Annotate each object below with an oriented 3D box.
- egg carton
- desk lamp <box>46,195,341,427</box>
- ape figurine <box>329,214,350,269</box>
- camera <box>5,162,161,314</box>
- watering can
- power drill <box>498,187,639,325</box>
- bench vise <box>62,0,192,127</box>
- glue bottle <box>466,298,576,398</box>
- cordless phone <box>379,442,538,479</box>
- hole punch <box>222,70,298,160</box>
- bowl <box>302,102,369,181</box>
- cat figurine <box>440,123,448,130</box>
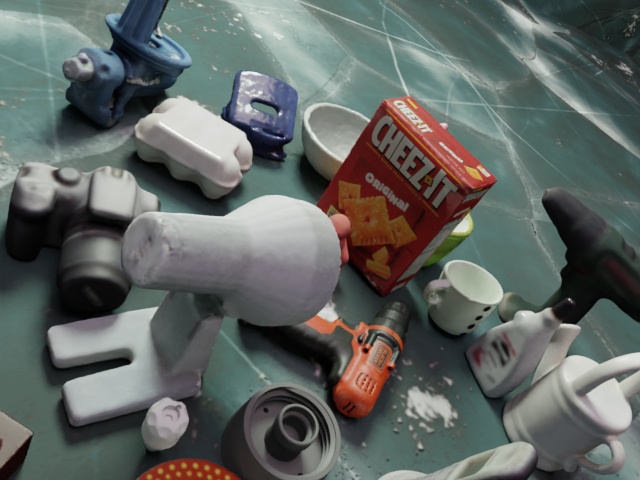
[{"bbox_3d":[-0.165,-0.124,0.763,0.150,0.069,0.107,29,39,-6],"label":"egg carton"},{"bbox_3d":[-0.108,0.053,0.503,0.204,0.213,0.117,-8,54,-40],"label":"desk lamp"},{"bbox_3d":[0.007,0.003,0.734,0.078,0.092,0.076,33,38,-1],"label":"ape figurine"},{"bbox_3d":[-0.233,-0.005,0.566,0.143,0.100,0.136,12,43,-25],"label":"camera"},{"bbox_3d":[0.313,0.182,0.682,0.101,0.194,0.172,-7,54,-40],"label":"watering can"},{"bbox_3d":[0.362,0.059,0.833,0.229,0.208,0.076,37,39,3],"label":"power drill"},{"bbox_3d":[-0.228,-0.257,0.737,0.122,0.219,0.207,25,39,-11],"label":"bench vise"},{"bbox_3d":[0.255,0.125,0.717,0.037,0.173,0.078,3,48,-33],"label":"glue bottle"},{"bbox_3d":[0.092,0.234,0.479,0.094,0.185,0.148,46,40,15],"label":"cordless phone"},{"bbox_3d":[-0.088,-0.190,0.869,0.109,0.091,0.101,14,43,-24],"label":"hole punch"},{"bbox_3d":[0.035,-0.140,0.916,0.168,0.074,0.167,20,41,-17],"label":"bowl"},{"bbox_3d":[0.195,-0.147,1.002,0.128,0.117,0.067,37,39,4],"label":"cat figurine"}]
